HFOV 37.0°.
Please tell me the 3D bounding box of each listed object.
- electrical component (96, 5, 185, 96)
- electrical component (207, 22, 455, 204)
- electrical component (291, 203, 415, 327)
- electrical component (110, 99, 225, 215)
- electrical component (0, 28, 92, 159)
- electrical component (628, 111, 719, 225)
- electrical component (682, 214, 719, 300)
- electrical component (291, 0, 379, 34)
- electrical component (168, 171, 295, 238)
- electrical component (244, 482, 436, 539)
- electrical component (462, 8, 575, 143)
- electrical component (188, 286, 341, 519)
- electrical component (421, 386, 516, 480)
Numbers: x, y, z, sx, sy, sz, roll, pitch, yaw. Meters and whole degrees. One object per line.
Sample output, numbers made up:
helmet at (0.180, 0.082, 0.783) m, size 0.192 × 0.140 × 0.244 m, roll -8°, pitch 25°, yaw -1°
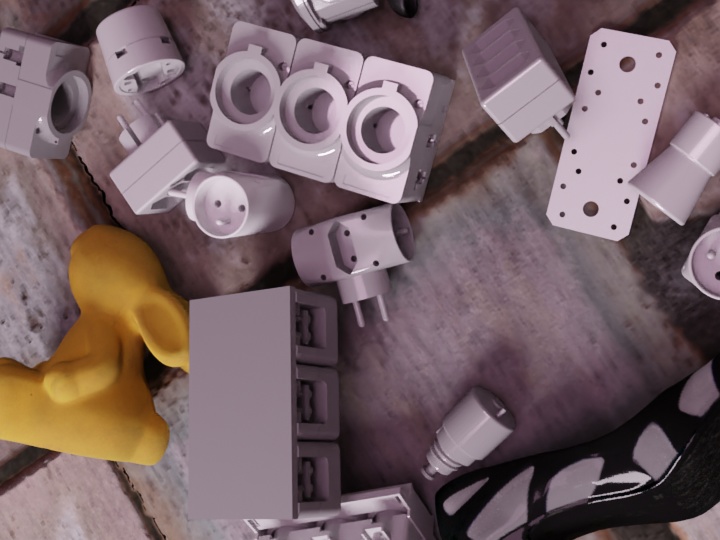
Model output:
electrical component at (-0.164, -0.163, 0.797) m, size 0.055 × 0.055 × 0.047 m, roll -26°, pitch 82°, yaw 20°
electrical component at (-0.023, -0.109, 0.745) m, size 0.150 × 0.062 × 0.089 m, roll 18°, pitch 101°, yaw 18°
electrical component at (0.000, 0.000, 0.757) m, size 0.077 × 0.043 × 0.079 m, roll -15°, pitch 90°, yaw 21°
electrical component at (-0.154, -0.091, 0.803) m, size 0.066 × 0.047 × 0.076 m, roll -38°, pitch 82°, yaw 19°
electrical component at (-0.247, -0.134, 0.831) m, size 0.056 × 0.050 × 0.089 m, roll 19°, pitch 101°, yaw 18°
electrical component at (0.207, -0.067, 0.678) m, size 0.044 × 0.044 × 0.065 m, roll 40°, pitch 102°, yaw 12°
electrical component at (0.233, -0.022, 0.652) m, size 0.043 × 0.077 × 0.079 m, roll 30°, pitch 104°, yaw 16°
electrical component at (-0.022, -0.205, 0.728) m, size 0.051 × 0.080 × 0.080 m, roll -17°, pitch 89°, yaw 15°
electrical component at (-0.098, -0.050, 0.770) m, size 0.079 × 0.077 × 0.043 m, roll 12°, pitch 99°, yaw 19°
electrical component at (-0.014, 0.198, 0.763) m, size 0.121 × 0.063 × 0.078 m, roll -14°, pitch 131°, yaw 21°
electrical component at (0.112, -0.114, 0.695) m, size 0.047 × 0.083 × 0.076 m, roll -36°, pitch 120°, yaw 19°
electrical component at (-0.064, 0.093, 0.736) m, size 0.089 × 0.062 × 0.150 m, roll -8°, pitch 77°, yaw 32°
electrical component at (0.072, 0.116, 0.743) m, size 0.040 × 0.040 × 0.078 m, roll 46°, pitch 108°, yaw 11°
